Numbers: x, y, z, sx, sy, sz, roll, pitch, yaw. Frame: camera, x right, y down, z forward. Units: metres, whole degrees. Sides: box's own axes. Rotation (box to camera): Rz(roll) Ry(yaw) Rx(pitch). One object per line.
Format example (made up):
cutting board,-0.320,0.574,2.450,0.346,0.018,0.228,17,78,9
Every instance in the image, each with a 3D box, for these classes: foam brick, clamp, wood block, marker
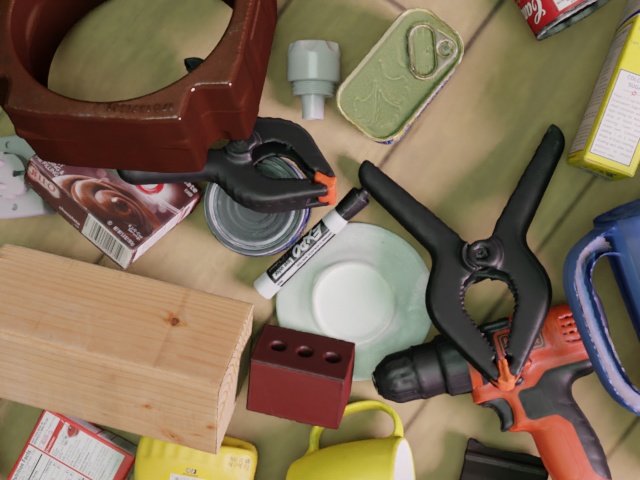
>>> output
foam brick,-0.015,0.108,0.845,0.078,0.053,0.051,11,119,6
clamp,0.132,0.008,0.818,0.164,0.036,0.210,-17,67,5
wood block,-0.165,0.084,0.835,0.206,0.090,0.090,14,136,6
clamp,-0.061,-0.078,0.832,0.171,0.039,0.120,16,74,8
marker,-0.006,0.001,0.855,0.121,0.020,0.020,-44,86,15

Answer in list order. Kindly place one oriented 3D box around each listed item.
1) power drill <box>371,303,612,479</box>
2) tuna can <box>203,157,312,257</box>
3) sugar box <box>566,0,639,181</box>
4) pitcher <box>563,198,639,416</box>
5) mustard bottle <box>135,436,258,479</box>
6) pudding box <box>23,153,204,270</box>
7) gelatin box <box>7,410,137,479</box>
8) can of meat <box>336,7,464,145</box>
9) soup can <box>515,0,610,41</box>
power drill,0.147,0.152,0.814,0.184,0.057,0.188,-16,75,5
tuna can,-0.051,-0.029,0.865,0.086,0.033,0.086,0,91,6
sugar box,0.241,-0.134,0.803,0.048,0.093,0.176,23,94,4
pitcher,0.290,0.077,0.785,0.149,0.144,0.243,-17,92,35
mustard bottle,-0.113,0.252,0.863,0.096,0.058,0.191,10,92,0
pudding box,-0.164,-0.043,0.852,0.113,0.039,0.089,43,52,2
gelatin box,-0.204,0.187,0.887,0.089,0.030,0.073,28,95,5
can of meat,0.063,-0.123,0.827,0.057,0.084,0.102,40,95,4
soup can,0.173,-0.215,0.822,0.068,0.068,0.102,-29,87,6
